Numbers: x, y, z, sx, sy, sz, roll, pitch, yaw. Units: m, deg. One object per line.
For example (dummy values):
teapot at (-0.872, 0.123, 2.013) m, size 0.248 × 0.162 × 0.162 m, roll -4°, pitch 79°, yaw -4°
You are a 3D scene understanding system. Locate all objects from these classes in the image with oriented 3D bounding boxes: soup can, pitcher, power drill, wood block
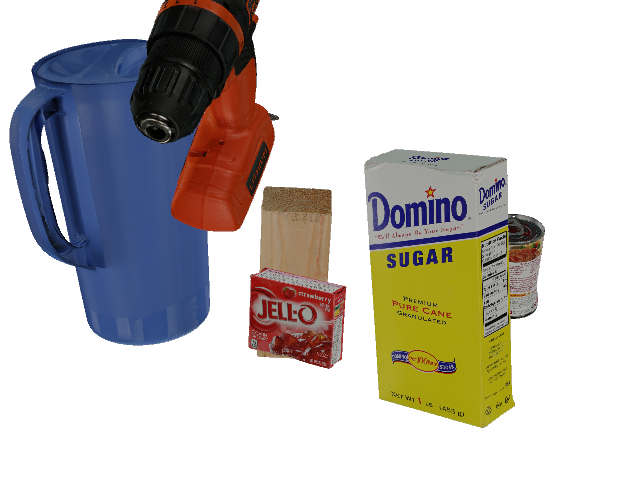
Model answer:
soup can at (0.218, 0.030, 1.219) m, size 0.068 × 0.102 × 0.068 m, roll -2°, pitch 29°, yaw 1°
pitcher at (-0.162, -0.036, 0.881) m, size 0.149 × 0.243 × 0.145 m, roll -6°, pitch 25°, yaw -7°
power drill at (-0.068, -0.089, 0.677) m, size 0.057 × 0.184 × 0.188 m, roll 15°, pitch -35°, yaw 6°
wood block at (-0.035, 0.042, 1.395) m, size 0.090 × 0.206 × 0.091 m, roll 3°, pitch 23°, yaw -2°

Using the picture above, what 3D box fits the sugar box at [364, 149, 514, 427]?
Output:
sugar box at (0.080, 0.030, 0.722) m, size 0.094 × 0.176 × 0.048 m, roll 8°, pitch 22°, yaw 41°

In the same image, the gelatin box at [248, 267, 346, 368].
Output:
gelatin box at (-0.023, 0.071, 0.977) m, size 0.089 × 0.073 × 0.030 m, roll 12°, pitch 20°, yaw 25°
